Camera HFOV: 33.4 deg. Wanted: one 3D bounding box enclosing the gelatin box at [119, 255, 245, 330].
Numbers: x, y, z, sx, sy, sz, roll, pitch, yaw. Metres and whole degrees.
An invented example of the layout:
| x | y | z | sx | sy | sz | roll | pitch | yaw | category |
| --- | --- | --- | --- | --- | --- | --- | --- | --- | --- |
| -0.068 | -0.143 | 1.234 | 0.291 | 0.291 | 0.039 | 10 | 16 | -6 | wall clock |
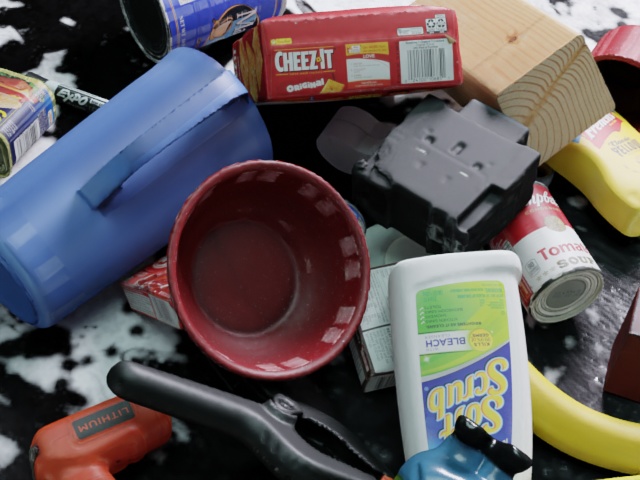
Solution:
| x | y | z | sx | sy | sz | roll | pitch | yaw | category |
| --- | --- | --- | --- | --- | --- | --- | --- | --- | --- |
| -0.106 | 0.033 | 0.842 | 0.073 | 0.030 | 0.089 | -32 | 25 | -27 | gelatin box |

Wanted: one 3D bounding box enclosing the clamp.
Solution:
| x | y | z | sx | sy | sz | roll | pitch | yaw | category |
| --- | --- | --- | --- | --- | --- | --- | --- | --- | --- |
| -0.034 | 0.125 | 0.759 | 0.210 | 0.036 | 0.164 | 30 | 15 | 4 | clamp |

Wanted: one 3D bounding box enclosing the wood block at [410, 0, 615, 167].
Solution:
| x | y | z | sx | sy | sz | roll | pitch | yaw | category |
| --- | --- | --- | --- | --- | --- | --- | --- | --- | --- |
| 0.163 | -0.165 | 0.976 | 0.091 | 0.090 | 0.206 | -36 | 37 | 1 | wood block |

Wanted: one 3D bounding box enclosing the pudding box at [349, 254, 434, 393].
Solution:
| x | y | z | sx | sy | sz | roll | pitch | yaw | category |
| --- | --- | --- | --- | --- | --- | --- | --- | --- | --- |
| 0.076 | 0.061 | 0.835 | 0.113 | 0.039 | 0.090 | -10 | 66 | -16 | pudding box |

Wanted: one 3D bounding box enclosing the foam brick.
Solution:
| x | y | z | sx | sy | sz | roll | pitch | yaw | category |
| --- | --- | --- | --- | --- | --- | --- | --- | --- | --- |
| 0.255 | 0.083 | 0.816 | 0.051 | 0.078 | 0.053 | 18 | 50 | 11 | foam brick |

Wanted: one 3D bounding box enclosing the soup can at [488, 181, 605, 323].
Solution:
| x | y | z | sx | sy | sz | roll | pitch | yaw | category |
| --- | --- | --- | --- | --- | --- | --- | --- | --- | --- |
| 0.182 | 0.010 | 0.885 | 0.068 | 0.068 | 0.102 | -12 | 50 | -15 | soup can |

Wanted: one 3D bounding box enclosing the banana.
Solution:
| x | y | z | sx | sy | sz | roll | pitch | yaw | category |
| --- | --- | --- | --- | --- | --- | --- | --- | --- | --- |
| 0.210 | 0.132 | 0.782 | 0.198 | 0.037 | 0.069 | 26 | 88 | 11 | banana |

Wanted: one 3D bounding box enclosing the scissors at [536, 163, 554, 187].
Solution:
| x | y | z | sx | sy | sz | roll | pitch | yaw | category |
| --- | --- | --- | --- | --- | --- | --- | --- | --- | --- |
| 0.117 | -0.048 | 0.969 | 0.201 | 0.016 | 0.096 | -2 | 48 | -5 | scissors |

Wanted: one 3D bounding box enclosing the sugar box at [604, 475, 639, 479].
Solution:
| x | y | z | sx | sy | sz | roll | pitch | yaw | category |
| --- | --- | --- | --- | --- | --- | --- | --- | --- | --- |
| 0.205 | 0.201 | 0.688 | 0.175 | 0.048 | 0.093 | 4 | 55 | -28 | sugar box |

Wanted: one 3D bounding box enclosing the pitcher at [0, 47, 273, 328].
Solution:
| x | y | z | sx | sy | sz | roll | pitch | yaw | category |
| --- | --- | --- | --- | --- | --- | --- | --- | --- | --- |
| -0.160 | -0.044 | 0.855 | 0.145 | 0.149 | 0.242 | 27 | 56 | 36 | pitcher |

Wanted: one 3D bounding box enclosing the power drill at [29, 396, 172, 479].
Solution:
| x | y | z | sx | sy | sz | roll | pitch | yaw | category |
| --- | --- | --- | --- | --- | --- | --- | --- | --- | --- |
| -0.098 | 0.186 | 0.709 | 0.184 | 0.057 | 0.188 | -19 | 51 | -25 | power drill |

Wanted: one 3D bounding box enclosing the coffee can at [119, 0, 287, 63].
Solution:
| x | y | z | sx | sy | sz | roll | pitch | yaw | category |
| --- | --- | --- | --- | --- | --- | --- | --- | --- | --- |
| -0.119 | -0.250 | 1.079 | 0.140 | 0.103 | 0.103 | -27 | 54 | -25 | coffee can |

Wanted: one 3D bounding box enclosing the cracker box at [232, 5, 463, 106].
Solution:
| x | y | z | sx | sy | sz | roll | pitch | yaw | category |
| --- | --- | --- | --- | --- | --- | --- | --- | --- | --- |
| 0.015 | -0.160 | 0.947 | 0.164 | 0.072 | 0.214 | -6 | 7 | -10 | cracker box |

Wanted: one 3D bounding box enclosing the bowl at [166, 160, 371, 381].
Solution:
| x | y | z | sx | sy | sz | roll | pitch | yaw | category |
| --- | --- | --- | --- | --- | --- | --- | --- | --- | --- |
| -0.045 | 0.024 | 0.789 | 0.161 | 0.055 | 0.162 | 5 | 80 | -26 | bowl |

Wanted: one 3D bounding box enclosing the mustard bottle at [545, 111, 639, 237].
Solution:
| x | y | z | sx | sy | sz | roll | pitch | yaw | category |
| --- | --- | --- | --- | --- | --- | --- | --- | --- | --- |
| 0.249 | -0.087 | 0.980 | 0.096 | 0.058 | 0.192 | -22 | 54 | -30 | mustard bottle |

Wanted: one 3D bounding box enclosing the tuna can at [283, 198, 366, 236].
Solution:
| x | y | z | sx | sy | sz | roll | pitch | yaw | category |
| --- | --- | --- | --- | --- | --- | --- | --- | --- | --- |
| -0.006 | 0.001 | 0.867 | 0.086 | 0.086 | 0.033 | 5 | 49 | 1 | tuna can |

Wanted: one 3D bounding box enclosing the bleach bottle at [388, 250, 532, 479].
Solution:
| x | y | z | sx | sy | sz | roll | pitch | yaw | category |
| --- | --- | --- | --- | --- | --- | --- | --- | --- | --- |
| 0.108 | 0.134 | 0.741 | 0.102 | 0.068 | 0.251 | -5 | 64 | -2 | bleach bottle |

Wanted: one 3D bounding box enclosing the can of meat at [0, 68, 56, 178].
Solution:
| x | y | z | sx | sy | sz | roll | pitch | yaw | category |
| --- | --- | --- | --- | --- | --- | --- | --- | --- | --- |
| -0.303 | -0.112 | 0.971 | 0.102 | 0.057 | 0.083 | 19 | 46 | 12 | can of meat |

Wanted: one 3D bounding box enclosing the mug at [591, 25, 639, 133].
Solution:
| x | y | z | sx | sy | sz | roll | pitch | yaw | category |
| --- | --- | --- | --- | --- | --- | --- | --- | --- | --- |
| 0.305 | -0.156 | 1.026 | 0.117 | 0.093 | 0.081 | 0 | 35 | 34 | mug |

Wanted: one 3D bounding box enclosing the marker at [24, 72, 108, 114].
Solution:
| x | y | z | sx | sy | sz | roll | pitch | yaw | category |
| --- | --- | --- | --- | --- | --- | --- | --- | --- | --- |
| -0.234 | -0.136 | 1.022 | 0.121 | 0.020 | 0.020 | 21 | 49 | 15 | marker |
